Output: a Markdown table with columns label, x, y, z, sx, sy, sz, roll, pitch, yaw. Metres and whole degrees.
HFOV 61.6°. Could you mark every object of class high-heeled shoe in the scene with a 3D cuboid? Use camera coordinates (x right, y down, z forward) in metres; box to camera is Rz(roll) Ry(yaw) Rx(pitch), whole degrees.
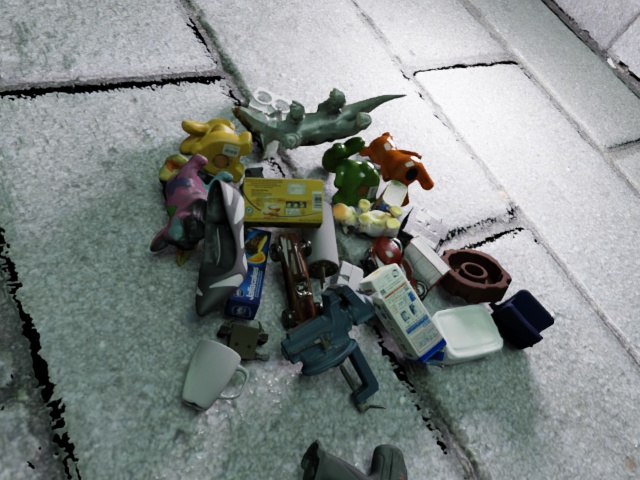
| label | x | y | z | sx | sy | sz | roll | pitch | yaw |
| --- | --- | --- | --- | --- | --- | --- | --- | --- | --- |
| high-heeled shoe | -0.195 | 0.008 | 0.997 | 0.086 | 0.145 | 0.249 | -5 | 44 | 24 |

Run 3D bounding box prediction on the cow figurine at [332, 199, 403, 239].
| label | x | y | z | sx | sy | sz | roll | pitch | yaw |
| --- | --- | --- | --- | --- | --- | --- | --- | --- | --- |
| cow figurine | 0.108 | -0.044 | 1.292 | 0.167 | 0.098 | 0.068 | 10 | 59 | 2 |

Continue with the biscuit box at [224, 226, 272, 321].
| label | x | y | z | sx | sy | sz | roll | pitch | yaw |
| --- | --- | --- | --- | --- | --- | --- | --- | --- | --- |
| biscuit box | -0.143 | 0.064 | 1.083 | 0.063 | 0.059 | 0.203 | 13 | 45 | -9 |

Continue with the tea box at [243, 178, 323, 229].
| label | x | y | z | sx | sy | sz | roll | pitch | yaw |
| --- | --- | --- | --- | --- | --- | --- | --- | --- | --- |
| tea box | -0.079 | -0.077 | 1.143 | 0.170 | 0.068 | 0.098 | 3 | 80 | -5 |

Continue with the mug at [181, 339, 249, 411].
| label | x | y | z | sx | sy | sz | roll | pitch | yaw |
| --- | --- | --- | --- | --- | --- | --- | --- | --- | --- |
| mug | -0.187 | 0.245 | 0.938 | 0.109 | 0.081 | 0.107 | 30 | 60 | -9 |

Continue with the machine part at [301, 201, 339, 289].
| label | x | y | z | sx | sy | sz | roll | pitch | yaw |
| --- | --- | --- | --- | --- | --- | --- | --- | --- | --- |
| machine part | -0.002 | -0.004 | 1.206 | 0.079 | 0.079 | 0.243 | 9 | 53 | -19 |

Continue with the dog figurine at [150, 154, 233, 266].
| label | x | y | z | sx | sy | sz | roll | pitch | yaw |
| --- | --- | --- | --- | --- | --- | --- | --- | --- | --- |
| dog figurine | -0.285 | -0.062 | 1.101 | 0.108 | 0.192 | 0.219 | 39 | 65 | -45 |

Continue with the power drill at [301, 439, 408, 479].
| label | x | y | z | sx | sy | sz | roll | pitch | yaw |
| --- | --- | --- | --- | --- | --- | --- | --- | --- | --- |
| power drill | 0.059 | 0.441 | 0.901 | 0.207 | 0.086 | 0.232 | 22 | 47 | -4 |

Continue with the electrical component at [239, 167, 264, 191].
| label | x | y | z | sx | sy | sz | roll | pitch | yaw |
| --- | --- | --- | --- | --- | --- | --- | --- | --- | --- |
| electrical component | -0.139 | -0.100 | 1.216 | 0.048 | 0.074 | 0.119 | -10 | 56 | -31 |

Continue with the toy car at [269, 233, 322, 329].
| label | x | y | z | sx | sy | sz | roll | pitch | yaw |
| --- | --- | --- | --- | --- | --- | --- | --- | --- | --- |
| toy car | -0.045 | 0.084 | 1.096 | 0.089 | 0.053 | 0.202 | -7 | 85 | -30 |

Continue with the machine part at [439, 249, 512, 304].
| label | x | y | z | sx | sy | sz | roll | pitch | yaw |
| --- | --- | --- | --- | --- | --- | --- | --- | --- | --- |
| machine part | 0.366 | 0.086 | 1.295 | 0.179 | 0.056 | 0.179 | 9 | 30 | -5 |

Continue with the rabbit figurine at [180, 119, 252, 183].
| label | x | y | z | sx | sy | sz | roll | pitch | yaw |
| --- | --- | --- | --- | --- | --- | --- | --- | --- | --- |
| rabbit figurine | -0.244 | -0.225 | 1.257 | 0.162 | 0.121 | 0.173 | 4 | 39 | -11 |

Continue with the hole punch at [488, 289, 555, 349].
| label | x | y | z | sx | sy | sz | roll | pitch | yaw |
| --- | --- | --- | --- | --- | --- | --- | --- | --- | --- |
| hole punch | 0.461 | 0.194 | 1.252 | 0.142 | 0.115 | 0.092 | 46 | 43 | 10 |

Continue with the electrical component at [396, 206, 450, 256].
| label | x | y | z | sx | sy | sz | roll | pitch | yaw |
| --- | --- | --- | --- | --- | --- | --- | --- | --- | --- |
| electrical component | 0.260 | -0.019 | 1.359 | 0.115 | 0.058 | 0.134 | 35 | 48 | -1 |

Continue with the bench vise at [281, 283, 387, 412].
| label | x | y | z | sx | sy | sz | roll | pitch | yaw |
| --- | --- | --- | --- | --- | --- | --- | --- | --- | --- |
| bench vise | 0.051 | 0.211 | 1.034 | 0.224 | 0.129 | 0.240 | -30 | 95 | -25 |

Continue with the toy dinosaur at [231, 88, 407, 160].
| label | x | y | z | sx | sy | sz | roll | pitch | yaw |
| --- | --- | --- | --- | --- | --- | --- | --- | --- | --- |
| toy dinosaur | -0.004 | -0.281 | 1.304 | 0.405 | 0.192 | 0.131 | -10 | 96 | -11 |

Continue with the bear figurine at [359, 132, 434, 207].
| label | x | y | z | sx | sy | sz | roll | pitch | yaw |
| --- | --- | --- | --- | --- | --- | --- | --- | --- | --- |
| bear figurine | 0.199 | -0.198 | 1.445 | 0.120 | 0.131 | 0.196 | -35 | 38 | -6 |

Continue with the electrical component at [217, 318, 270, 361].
| label | x | y | z | sx | sy | sz | roll | pitch | yaw |
| --- | --- | --- | --- | --- | --- | --- | --- | --- | --- |
| electrical component | -0.144 | 0.188 | 1.020 | 0.102 | 0.045 | 0.078 | 8 | 77 | -18 |

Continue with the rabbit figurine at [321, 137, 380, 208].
| label | x | y | z | sx | sy | sz | roll | pitch | yaw |
| --- | --- | --- | --- | --- | --- | --- | --- | --- | --- |
| rabbit figurine | 0.058 | -0.178 | 1.338 | 0.121 | 0.159 | 0.170 | -24 | 53 | -26 |

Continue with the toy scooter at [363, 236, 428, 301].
| label | x | y | z | sx | sy | sz | roll | pitch | yaw |
| --- | --- | --- | --- | --- | --- | --- | --- | --- | --- |
| toy scooter | 0.156 | 0.079 | 1.225 | 0.135 | 0.075 | 0.184 | -21 | 71 | -34 |
